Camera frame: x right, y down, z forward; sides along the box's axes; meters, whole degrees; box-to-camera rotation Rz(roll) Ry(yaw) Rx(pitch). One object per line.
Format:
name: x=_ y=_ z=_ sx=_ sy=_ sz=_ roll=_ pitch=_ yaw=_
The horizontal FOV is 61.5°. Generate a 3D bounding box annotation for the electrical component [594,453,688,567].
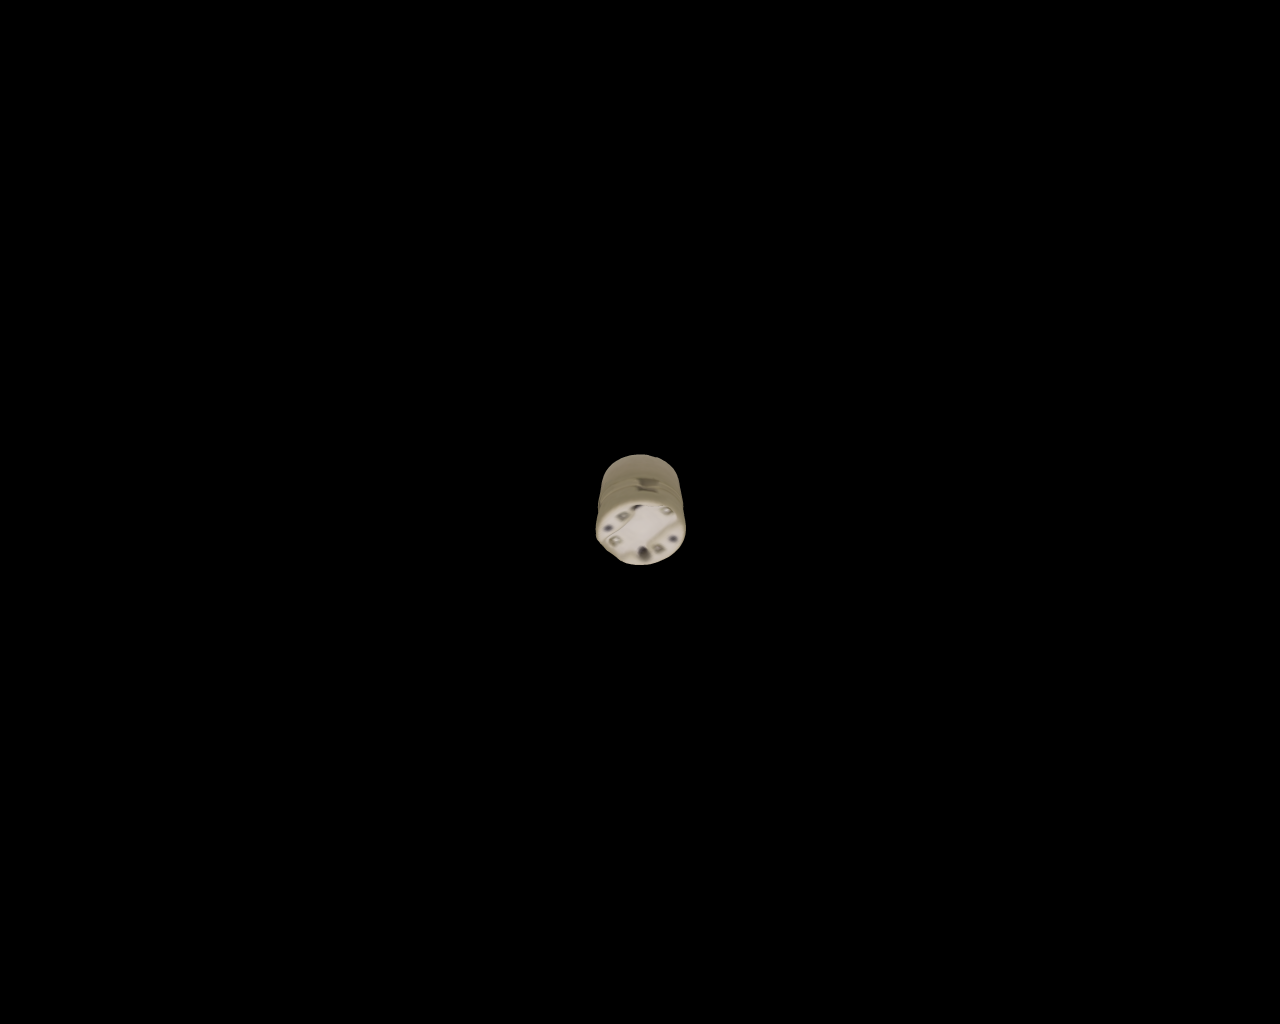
electrical component: x=0.001 y=-0.003 z=0.650 sx=0.055 sy=0.055 sz=0.047 roll=0 pitch=43 yaw=0
